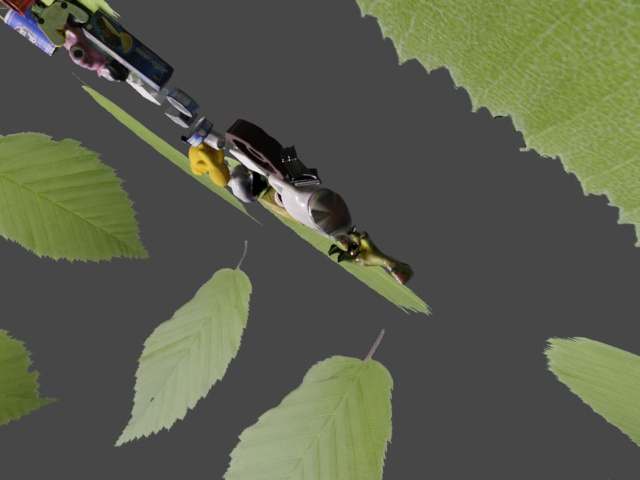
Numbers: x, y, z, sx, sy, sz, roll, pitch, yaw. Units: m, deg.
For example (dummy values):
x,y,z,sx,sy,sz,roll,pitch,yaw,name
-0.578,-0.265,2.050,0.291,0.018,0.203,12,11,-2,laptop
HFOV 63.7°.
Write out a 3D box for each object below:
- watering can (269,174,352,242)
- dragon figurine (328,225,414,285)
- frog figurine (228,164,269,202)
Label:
x,y,z,sx,sy,sz,roll,pitch,yaw,name
0.004,-0.070,1.394,0.343,0.104,0.226,39,172,-37,watering can
0.164,0.053,1.587,0.241,0.122,0.414,28,-175,-17,dragon figurine
-0.275,-0.201,1.798,0.160,0.122,0.137,16,-176,31,frog figurine
